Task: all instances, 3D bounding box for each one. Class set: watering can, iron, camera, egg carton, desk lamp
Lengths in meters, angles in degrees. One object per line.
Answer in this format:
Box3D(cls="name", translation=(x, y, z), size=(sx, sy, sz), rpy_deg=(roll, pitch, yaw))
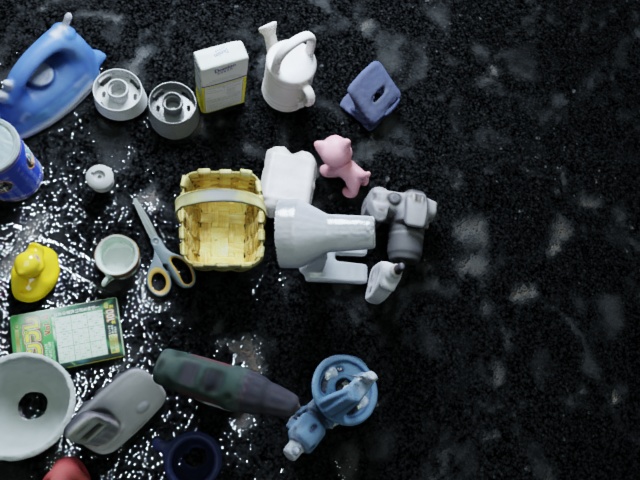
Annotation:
Box3D(cls="watering can", translation=(-0.063, -0.346, 1.123), size=(0.173, 0.194, 0.101), rpy_deg=(36, 72, 1))
Box3D(cls="iron", translation=(-0.518, -0.298, 1.051), size=(0.118, 0.141, 0.258), rpy_deg=(33, 71, 0))
Box3D(cls="camera", translation=(0.157, -0.026, 1.125), size=(0.143, 0.100, 0.137), rpy_deg=(9, 73, -8))
Box3D(cls="egg carton", translation=(-0.063, -0.109, 1.123), size=(0.107, 0.069, 0.150), rpy_deg=(10, 73, -8))
Box3D(cls="desk lamp", translation=(0.009, 0.004, 1.030), size=(0.203, 0.213, 0.118), rpy_deg=(3, 74, -10))

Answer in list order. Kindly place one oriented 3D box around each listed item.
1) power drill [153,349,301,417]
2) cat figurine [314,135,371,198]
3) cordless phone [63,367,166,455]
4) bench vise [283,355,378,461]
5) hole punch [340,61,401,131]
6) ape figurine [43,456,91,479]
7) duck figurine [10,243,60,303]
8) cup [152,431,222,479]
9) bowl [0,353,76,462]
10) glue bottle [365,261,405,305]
Box3D(cls="power drill", translation=(-0.152, 0.239, 0.936), size=(0.230, 0.208, 0.076), rpy_deg=(18, 72, -5))
Box3D(cls="cat figurine", translation=(0.047, -0.156, 1.131), size=(0.128, 0.117, 0.067), rpy_deg=(39, 72, 2))
Box3D(cls="cordless phone", translation=(-0.326, 0.269, 0.907), size=(0.094, 0.185, 0.148), rpy_deg=(43, 72, 3))
Box3D(cls="bench vise", translation=(0.031, 0.283, 0.953), size=(0.121, 0.219, 0.207), rpy_deg=(25, 72, -3))
Box3D(cls="hole punch", translation=(0.113, -0.302, 1.198), size=(0.101, 0.091, 0.109), rpy_deg=(40, 72, 2))
Box3D(cls="ape figurine", translation=(-0.406, 0.386, 0.909), size=(0.078, 0.092, 0.076), rpy_deg=(9, 73, -8))
Box3D(cls="duck figurine", translation=(-0.499, 0.053, 0.987), size=(0.077, 0.086, 0.104), rpy_deg=(16, 72, -6))
Box3D(cls="cup", translation=(-0.221, 0.358, 0.950), size=(0.118, 0.095, 0.092), rpy_deg=(26, 72, -3))
Box3D(cls="bowl", translation=(-0.481, 0.270, 0.936), size=(0.167, 0.074, 0.167), rpy_deg=(3, 74, -10))
Box3D(cls="glue bottle", translation=(0.125, 0.069, 1.055), size=(0.037, 0.173, 0.078), rpy_deg=(18, 72, -5))
